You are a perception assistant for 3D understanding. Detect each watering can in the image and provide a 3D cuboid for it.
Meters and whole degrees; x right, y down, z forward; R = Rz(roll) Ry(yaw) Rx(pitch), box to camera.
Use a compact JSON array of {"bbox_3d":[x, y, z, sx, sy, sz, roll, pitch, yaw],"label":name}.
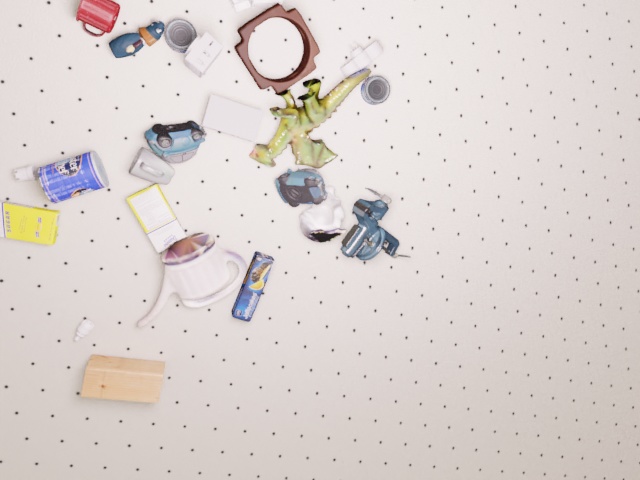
[{"bbox_3d":[-0.379,0.109,1.444,0.349,0.106,0.220,-24,122,-11],"label":"watering can"}]

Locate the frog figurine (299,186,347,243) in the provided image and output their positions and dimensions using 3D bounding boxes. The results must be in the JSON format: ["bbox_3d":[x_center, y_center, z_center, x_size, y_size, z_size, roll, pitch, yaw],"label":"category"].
[{"bbox_3d":[0.005,-0.078,1.541,0.137,0.120,0.162,-8,65,-4],"label":"frog figurine"}]

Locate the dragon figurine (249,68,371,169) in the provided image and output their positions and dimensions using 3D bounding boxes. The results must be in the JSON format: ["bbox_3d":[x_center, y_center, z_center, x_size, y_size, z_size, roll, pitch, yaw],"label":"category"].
[{"bbox_3d":[-0.017,-0.327,1.496,0.411,0.124,0.237,-20,123,-7],"label":"dragon figurine"}]
